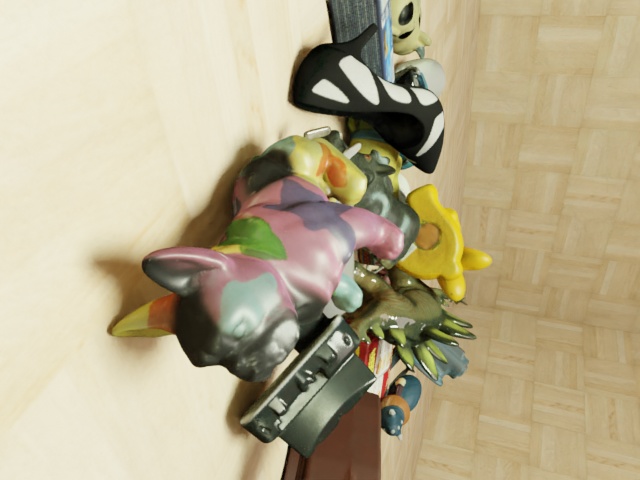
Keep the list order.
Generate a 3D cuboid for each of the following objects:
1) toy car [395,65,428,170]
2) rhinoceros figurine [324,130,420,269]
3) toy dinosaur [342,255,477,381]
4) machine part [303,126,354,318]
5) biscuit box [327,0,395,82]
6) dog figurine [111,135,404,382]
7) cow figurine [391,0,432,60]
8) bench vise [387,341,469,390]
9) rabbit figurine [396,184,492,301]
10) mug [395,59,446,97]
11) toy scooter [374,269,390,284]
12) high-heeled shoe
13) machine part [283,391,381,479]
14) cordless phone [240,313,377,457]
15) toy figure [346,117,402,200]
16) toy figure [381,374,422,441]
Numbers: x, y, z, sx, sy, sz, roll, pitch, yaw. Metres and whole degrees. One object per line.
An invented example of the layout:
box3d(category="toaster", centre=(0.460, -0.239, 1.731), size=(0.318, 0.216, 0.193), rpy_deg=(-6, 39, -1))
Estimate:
box3d(category="toy car", centre=(0.139, -0.178, 0.832), size=(0.103, 0.109, 0.161), rpy_deg=(12, 78, -33))
box3d(category="rhinoceros figurine", centre=(0.055, -0.049, 0.649), size=(0.112, 0.073, 0.190), rpy_deg=(-46, 120, 3))
box3d(category="toy dinosaur", centre=(0.137, 0.107, 0.826), size=(0.105, 0.199, 0.471), rpy_deg=(-52, 165, 23))
box3d(category="machine part", centre=(-0.001, -0.002, 0.581), size=(0.079, 0.079, 0.242), rpy_deg=(-55, 149, -53))
box3d(category="biscuit box", centre=(0.051, -0.257, 0.643), size=(0.202, 0.063, 0.059), rpy_deg=(77, 28, -49))
box3d(category="dog figurine", centre=(-0.050, 0.004, 0.398), size=(0.219, 0.192, 0.108), rpy_deg=(-10, 148, -46))
box3d(category="cow figurine", centre=(0.108, -0.316, 0.754), size=(0.195, 0.086, 0.127), rpy_deg=(-47, 136, -63))
box3d(category="bench vise", centre=(0.172, 0.235, 1.104), size=(0.240, 0.223, 0.129), rpy_deg=(-49, 178, 4))
box3d(category="rabbit figurine", centre=(0.169, 0.004, 0.791), size=(0.122, 0.162, 0.173), rpy_deg=(-54, 171, 5))
box3d(category="mug", centre=(0.171, -0.279, 0.982), size=(0.107, 0.081, 0.109), rpy_deg=(-20, 122, -56))
box3d(category="toy scooter", centre=(0.148, 0.028, 1.049), size=(0.135, 0.075, 0.183), rpy_deg=(-27, 129, -67))
box3d(category="high-heeled shoe", centre=(0.066, -0.128, 0.623), size=(0.145, 0.086, 0.248), rpy_deg=(-54, 129, -21))
box3d(category="machine part", centre=(0.004, 0.281, 0.614), size=(0.201, 0.087, 0.200), rpy_deg=(-77, -179, -59))
box3d(category="cordless phone", centre=(-0.043, 0.109, 0.520), size=(0.146, 0.089, 0.184), rpy_deg=(-46, 125, -11))
box3d(category="toy figure", centre=(0.071, -0.121, 0.740), size=(0.089, 0.082, 0.180), rpy_deg=(14, 89, -64))
box3d(category="toy figure", centre=(0.135, 0.288, 0.927), size=(0.058, 0.064, 0.154), rpy_deg=(-41, 175, 30))
